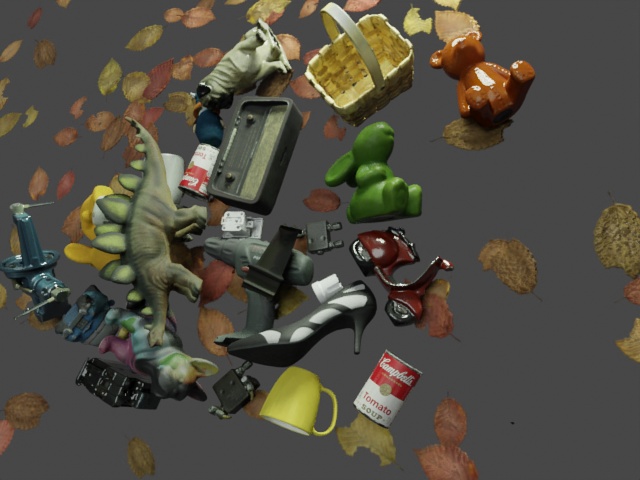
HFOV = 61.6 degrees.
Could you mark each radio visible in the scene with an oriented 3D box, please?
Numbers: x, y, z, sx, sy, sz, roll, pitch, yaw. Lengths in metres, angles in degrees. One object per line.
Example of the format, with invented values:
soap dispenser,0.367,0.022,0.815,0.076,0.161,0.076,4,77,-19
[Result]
radio,-0.131,-0.173,1.080,0.131,0.073,0.229,12,76,24

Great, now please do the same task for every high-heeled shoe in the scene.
high-heeled shoe,-0.028,0.130,0.903,0.249,0.086,0.145,-1,50,3

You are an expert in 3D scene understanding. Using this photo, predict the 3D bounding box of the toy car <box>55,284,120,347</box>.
toy car,-0.448,0.160,1.062,0.103,0.162,0.109,39,79,-17

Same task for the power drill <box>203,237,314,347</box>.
power drill,-0.132,0.097,0.988,0.232,0.085,0.207,3,65,19

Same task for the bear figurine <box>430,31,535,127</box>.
bear figurine,0.276,-0.300,0.943,0.120,0.131,0.196,-26,70,8

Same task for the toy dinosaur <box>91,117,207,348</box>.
toy dinosaur,-0.312,-0.029,0.994,0.198,0.105,0.471,6,60,-20

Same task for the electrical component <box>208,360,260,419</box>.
electrical component,-0.151,0.268,0.945,0.102,0.045,0.078,-37,64,5

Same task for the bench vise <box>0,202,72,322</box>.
bench vise,-0.598,0.044,1.120,0.224,0.129,0.240,20,119,52

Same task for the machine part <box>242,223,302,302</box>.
machine part,-0.079,0.034,0.935,0.084,0.039,0.139,24,77,29

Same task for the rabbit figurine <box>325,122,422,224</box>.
rabbit figurine,0.097,-0.118,0.953,0.159,0.121,0.170,-10,82,40

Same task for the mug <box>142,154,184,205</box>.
mug,-0.330,-0.121,1.125,0.081,0.109,0.107,-8,83,13

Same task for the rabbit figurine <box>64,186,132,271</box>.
rabbit figurine,-0.451,-0.003,1.116,0.162,0.121,0.173,-29,64,14

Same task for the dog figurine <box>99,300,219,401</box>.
dog figurine,-0.278,0.198,0.980,0.219,0.191,0.108,30,113,6

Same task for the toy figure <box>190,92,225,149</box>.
toy figure,-0.246,-0.267,1.168,0.058,0.064,0.154,-47,47,45

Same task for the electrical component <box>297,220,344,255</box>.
electrical component,-0.002,-0.003,0.999,0.094,0.021,0.063,-10,69,17

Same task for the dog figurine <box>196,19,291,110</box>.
dog figurine,-0.173,-0.365,1.145,0.191,0.172,0.121,-27,108,17

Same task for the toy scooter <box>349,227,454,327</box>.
toy scooter,0.141,0.044,0.900,0.135,0.075,0.184,-32,65,2

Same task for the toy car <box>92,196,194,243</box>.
toy car,-0.347,-0.042,1.076,0.202,0.056,0.073,10,73,-22

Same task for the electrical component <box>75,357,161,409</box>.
electrical component,-0.358,0.267,0.986,0.134,0.114,0.058,18,81,27
